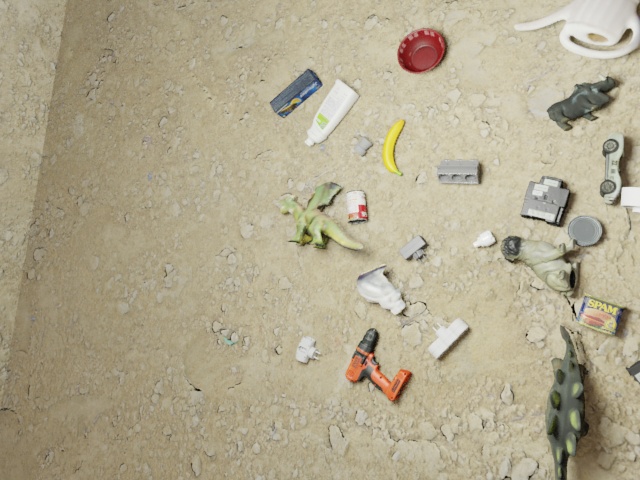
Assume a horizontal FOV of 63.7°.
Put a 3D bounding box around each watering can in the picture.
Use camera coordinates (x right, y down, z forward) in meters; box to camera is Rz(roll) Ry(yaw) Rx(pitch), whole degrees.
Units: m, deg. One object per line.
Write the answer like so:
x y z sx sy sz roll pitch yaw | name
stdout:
0.772 -0.656 1.505 0.351 0.103 0.224 32 94 28 | watering can

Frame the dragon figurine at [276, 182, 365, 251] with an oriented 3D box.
0.005 -0.088 1.748 0.410 0.121 0.245 4 76 37 | dragon figurine

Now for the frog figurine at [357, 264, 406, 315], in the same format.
0.189 0.167 1.621 0.135 0.123 0.161 -36 73 52 | frog figurine
